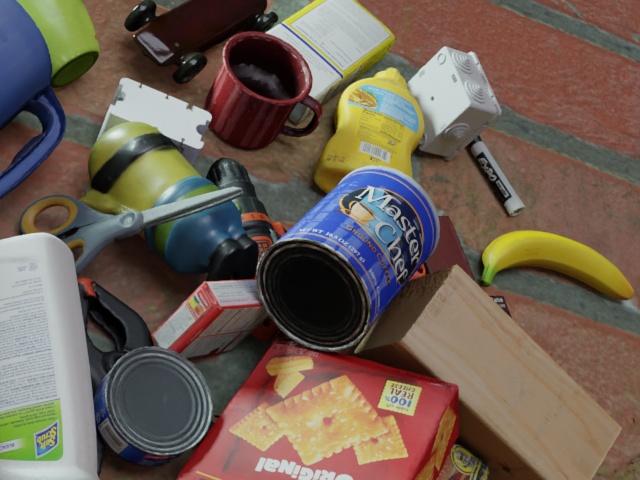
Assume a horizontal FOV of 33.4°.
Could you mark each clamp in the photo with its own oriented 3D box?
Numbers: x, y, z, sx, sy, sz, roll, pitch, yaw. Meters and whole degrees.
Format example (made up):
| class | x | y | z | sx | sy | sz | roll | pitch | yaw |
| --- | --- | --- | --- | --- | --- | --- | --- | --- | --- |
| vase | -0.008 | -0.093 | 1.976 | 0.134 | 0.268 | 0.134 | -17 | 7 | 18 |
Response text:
| class | x | y | z | sx | sy | sz | roll | pitch | yaw |
| --- | --- | --- | --- | --- | --- | --- | --- | --- | --- |
| clamp | -0.151 | 0.109 | 0.849 | 0.120 | 0.039 | 0.171 | 2 | 59 | -38 |

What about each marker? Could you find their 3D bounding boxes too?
| class | x | y | z | sx | sy | sz | roll | pitch | yaw |
| --- | --- | --- | --- | --- | --- | --- | --- | --- | --- |
| marker | 0.190 | -0.080 | 1.185 | 0.020 | 0.020 | 0.121 | -12 | 62 | -34 |

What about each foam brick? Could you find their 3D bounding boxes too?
| class | x | y | z | sx | sy | sz | roll | pitch | yaw |
| --- | --- | --- | --- | --- | --- | --- | --- | --- | --- |
| foam brick | 0.106 | 0.021 | 1.041 | 0.051 | 0.053 | 0.078 | -1 | 56 | -29 |

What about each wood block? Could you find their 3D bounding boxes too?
| class | x | y | z | sx | sy | sz | roll | pitch | yaw |
| --- | --- | --- | --- | --- | --- | --- | --- | --- | --- |
| wood block | 0.143 | 0.128 | 0.914 | 0.206 | 0.091 | 0.090 | 44 | 64 | -10 |

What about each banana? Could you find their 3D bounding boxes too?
| class | x | y | z | sx | sy | sz | roll | pitch | yaw |
| --- | --- | --- | --- | --- | --- | --- | --- | --- | --- |
| banana | 0.245 | 0.025 | 1.127 | 0.197 | 0.037 | 0.069 | 5 | 72 | -23 |

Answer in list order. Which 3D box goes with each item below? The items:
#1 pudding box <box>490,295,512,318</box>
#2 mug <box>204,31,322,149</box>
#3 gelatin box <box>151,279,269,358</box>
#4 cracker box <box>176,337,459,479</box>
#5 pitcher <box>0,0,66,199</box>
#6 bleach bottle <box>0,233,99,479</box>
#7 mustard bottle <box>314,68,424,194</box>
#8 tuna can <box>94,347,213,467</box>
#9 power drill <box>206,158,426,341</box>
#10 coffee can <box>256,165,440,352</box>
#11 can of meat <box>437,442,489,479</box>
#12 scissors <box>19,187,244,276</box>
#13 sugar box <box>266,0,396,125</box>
| class | x | y | z | sx | sy | sz | roll | pitch | yaw |
| --- | --- | --- | --- | --- | --- | --- | --- | --- | --- |
| pudding box | 0.135 | 0.100 | 1.006 | 0.113 | 0.039 | 0.090 | 0 | 57 | -27 |
| mug | -0.054 | -0.139 | 1.056 | 0.117 | 0.082 | 0.093 | 24 | 48 | -10 |
| gelatin box | -0.083 | 0.064 | 0.875 | 0.089 | 0.073 | 0.030 | -2 | 54 | -56 |
| cracker box | -0.007 | 0.179 | 0.802 | 0.164 | 0.072 | 0.213 | 14 | 42 | 23 |
| pitcher | -0.325 | -0.092 | 0.852 | 0.149 | 0.145 | 0.242 | 13 | 47 | 21 |
| bleach bottle | -0.216 | 0.124 | 0.777 | 0.102 | 0.068 | 0.251 | -15 | 66 | 6 |
| mustard bottle | 0.059 | -0.115 | 1.115 | 0.096 | 0.058 | 0.191 | 22 | 49 | -5 |
| tuna can | -0.126 | 0.126 | 0.805 | 0.086 | 0.034 | 0.086 | 16 | 55 | -25 |
| power drill | -0.007 | 0.001 | 0.995 | 0.187 | 0.057 | 0.184 | -4 | 62 | -27 |
| coffee can | 0.026 | 0.013 | 0.883 | 0.103 | 0.103 | 0.140 | 40 | 41 | 4 |
| can of meat | 0.086 | 0.206 | 0.890 | 0.084 | 0.058 | 0.102 | 37 | 47 | -2 |
| scissors | -0.167 | -0.024 | 0.876 | 0.202 | 0.016 | 0.096 | -29 | 56 | 1 |
| sugar box | -0.002 | -0.203 | 1.158 | 0.093 | 0.048 | 0.176 | 42 | 51 | 7 |
